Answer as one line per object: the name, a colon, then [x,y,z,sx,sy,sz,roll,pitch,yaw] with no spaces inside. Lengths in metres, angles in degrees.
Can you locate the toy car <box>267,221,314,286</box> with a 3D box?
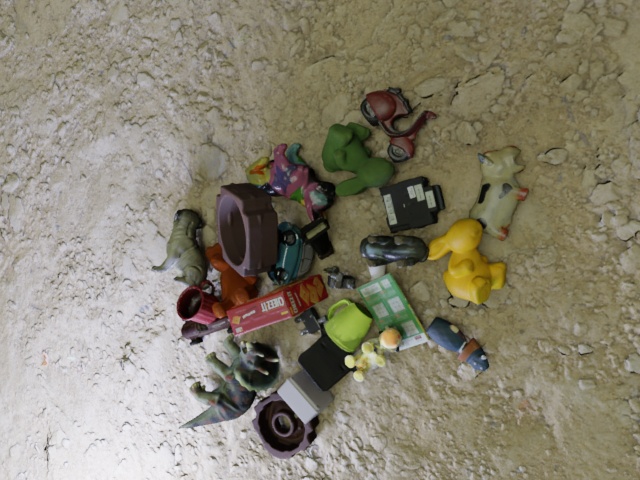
toy car: [-0.068,0.038,1.336,0.109,0.103,0.161,169,108,-68]

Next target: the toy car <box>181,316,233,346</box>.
toy car: [-0.304,0.231,1.487,0.202,0.053,0.089,-20,81,25]

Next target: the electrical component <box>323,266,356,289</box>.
electrical component: [0.046,0.092,1.300,0.078,0.102,0.045,2,96,-1]

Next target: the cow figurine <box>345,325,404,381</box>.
cow figurine: [0.141,0.253,1.250,0.068,0.098,0.167,53,124,12]

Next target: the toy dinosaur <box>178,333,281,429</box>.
toy dinosaur: [-0.234,0.400,1.433,0.192,0.131,0.404,33,113,17]

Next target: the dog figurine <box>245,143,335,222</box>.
dog figurine: [-0.065,-0.122,1.332,0.191,0.108,0.219,-32,82,22]

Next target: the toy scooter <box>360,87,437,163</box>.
toy scooter: [0.184,-0.280,1.227,0.135,0.075,0.184,-34,82,22]

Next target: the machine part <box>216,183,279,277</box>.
machine part: [-0.177,-0.029,1.306,0.201,0.087,0.201,31,124,52]

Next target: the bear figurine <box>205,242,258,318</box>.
bear figurine: [-0.243,0.087,1.412,0.120,0.132,0.196,-28,87,18]

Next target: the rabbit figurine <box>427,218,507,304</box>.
rabbit figurine: [0.314,0.028,1.153,0.163,0.122,0.173,26,136,52]

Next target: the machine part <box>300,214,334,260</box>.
machine part: [-0.003,-0.004,1.288,0.084,0.138,0.039,-42,55,-8]

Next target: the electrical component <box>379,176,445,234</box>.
electrical component: [0.215,-0.082,1.231,0.134,0.058,0.114,-12,89,24]

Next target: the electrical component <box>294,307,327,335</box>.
electrical component: [-0.022,0.203,1.368,0.094,0.021,0.063,-36,76,32]

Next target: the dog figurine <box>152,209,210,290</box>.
dog figurine: [-0.350,0.025,1.481,0.172,0.121,0.190,28,86,-13]

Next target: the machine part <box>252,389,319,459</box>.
machine part: [-0.088,0.471,1.393,0.180,0.056,0.179,2,95,24]

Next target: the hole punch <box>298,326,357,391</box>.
hole punch: [0.019,0.303,1.335,0.116,0.092,0.142,-38,73,-9]

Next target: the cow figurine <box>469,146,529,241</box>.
cow figurine: [0.376,-0.107,1.146,0.127,0.085,0.194,24,103,15]

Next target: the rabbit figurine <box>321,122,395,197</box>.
rabbit figurine: [0.086,-0.173,1.250,0.170,0.121,0.159,37,114,21]

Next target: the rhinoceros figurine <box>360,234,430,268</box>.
rhinoceros figurine: [0.158,0.018,1.218,0.190,0.112,0.073,0,100,51]

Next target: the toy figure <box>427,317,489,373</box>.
toy figure: [0.314,0.232,1.202,0.155,0.064,0.058,36,68,14]
